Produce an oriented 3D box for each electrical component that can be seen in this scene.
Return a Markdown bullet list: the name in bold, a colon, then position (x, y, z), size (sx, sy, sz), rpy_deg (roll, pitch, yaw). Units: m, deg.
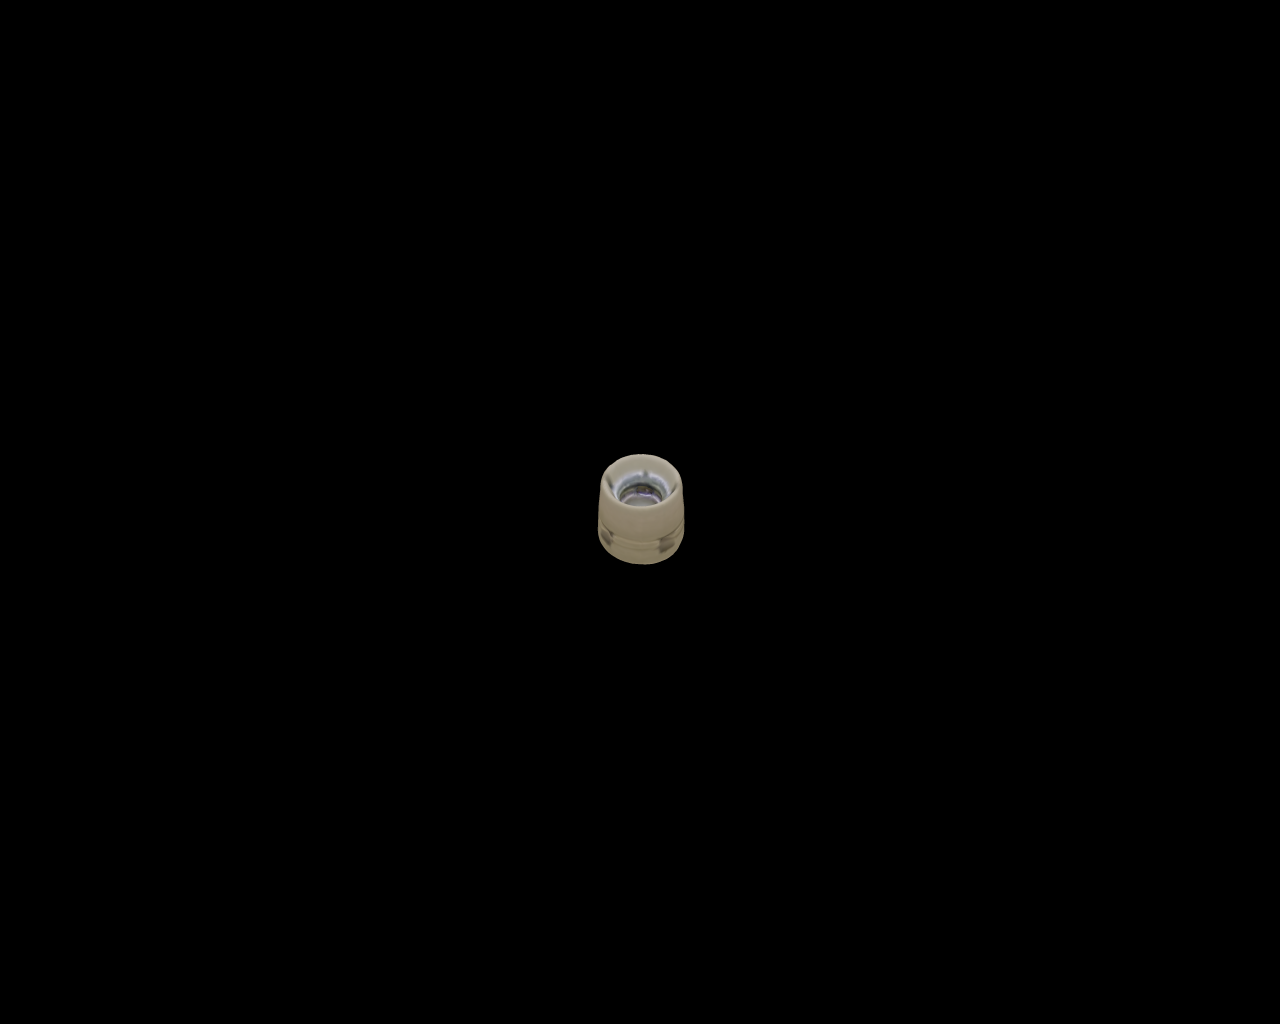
- **electrical component**: position (0.001, -0.003, 0.650), size (0.055, 0.055, 0.047), rpy_deg (0, -45, 0)
